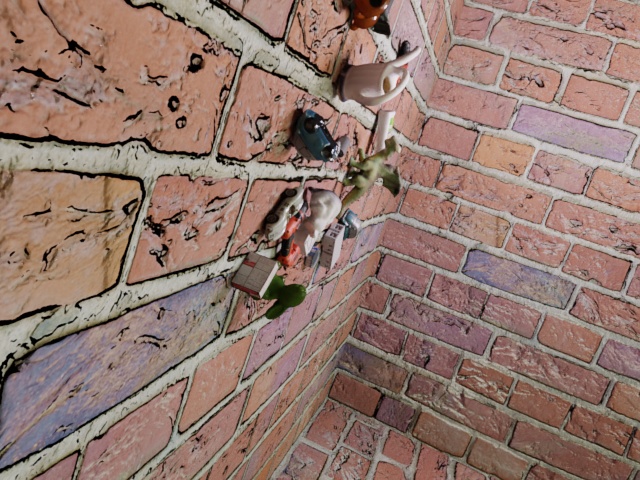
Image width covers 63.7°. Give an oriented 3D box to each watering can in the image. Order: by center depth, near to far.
[{"bbox_3d":[0.188,-0.531,1.666,0.355,0.225,0.101,-58,145,-37],"label":"watering can"}]

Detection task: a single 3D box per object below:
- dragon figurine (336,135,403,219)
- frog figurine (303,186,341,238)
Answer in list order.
[{"bbox_3d":[0.231,-0.253,2.191,0.123,0.243,0.407,-25,132,-76],"label":"dragon figurine"},{"bbox_3d":[0.005,-0.087,1.727,0.135,0.122,0.163,67,29,-60],"label":"frog figurine"}]
